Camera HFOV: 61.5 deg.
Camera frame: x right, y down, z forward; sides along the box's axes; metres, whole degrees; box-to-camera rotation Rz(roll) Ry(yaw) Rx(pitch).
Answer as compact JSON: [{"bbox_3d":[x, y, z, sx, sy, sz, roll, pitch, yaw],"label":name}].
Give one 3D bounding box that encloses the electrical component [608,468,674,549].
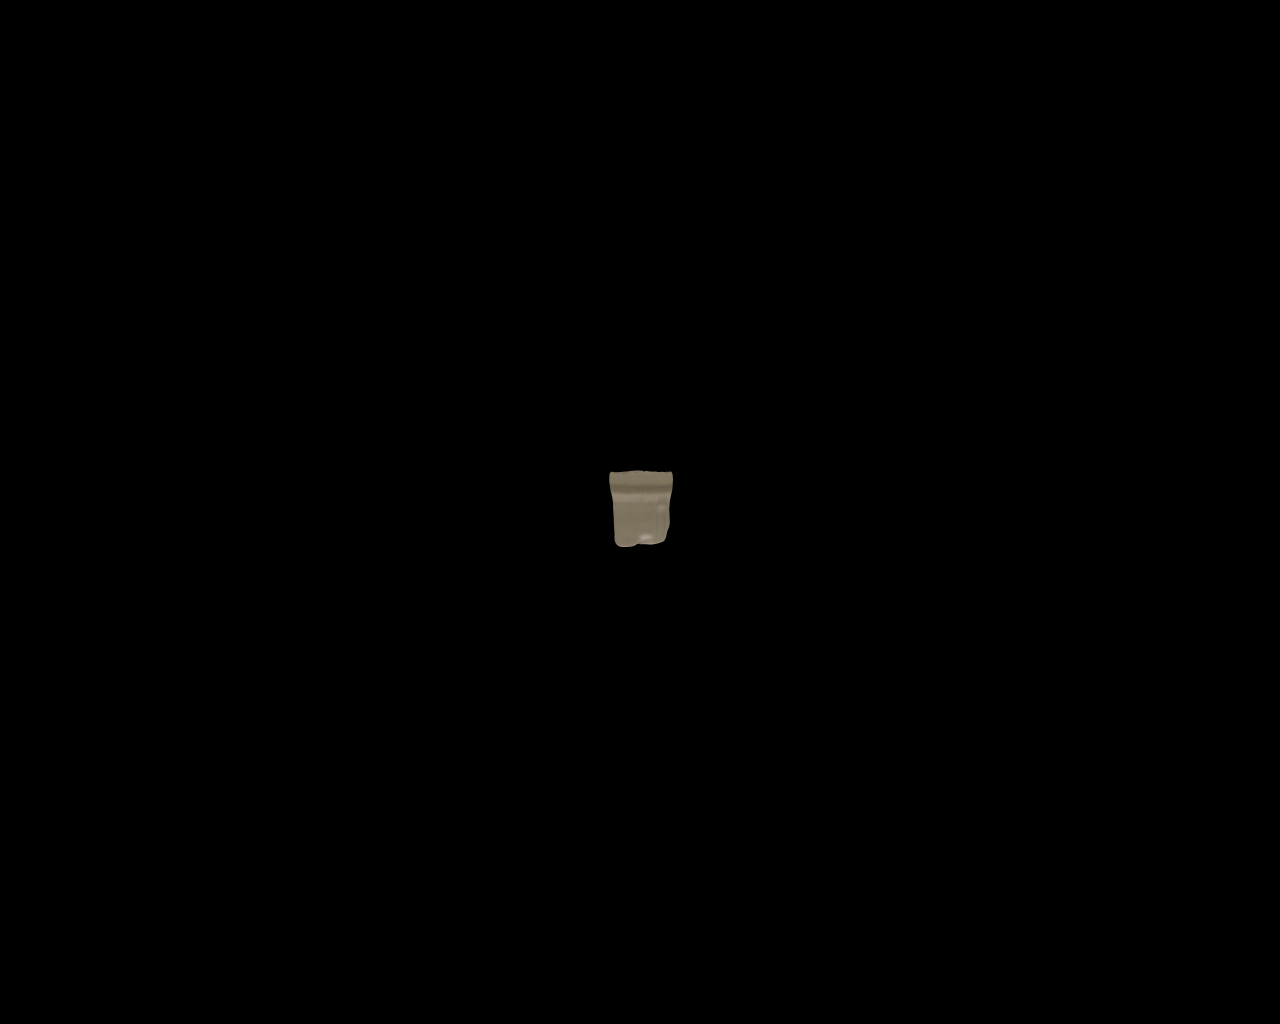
[{"bbox_3d":[0.001,-0.003,0.650,0.040,0.046,0.040,0,5,0],"label":"electrical component"}]
